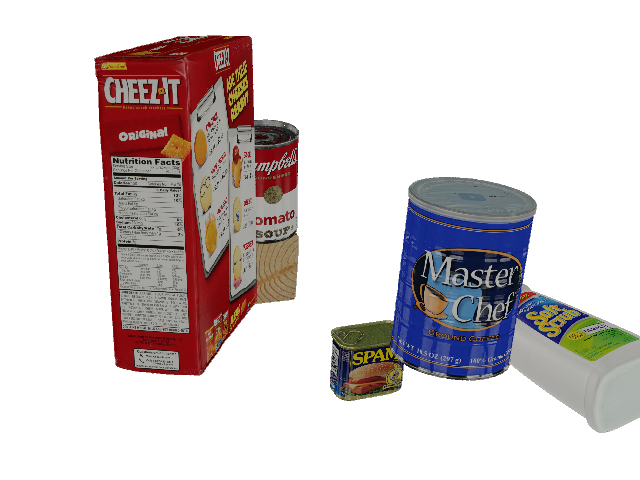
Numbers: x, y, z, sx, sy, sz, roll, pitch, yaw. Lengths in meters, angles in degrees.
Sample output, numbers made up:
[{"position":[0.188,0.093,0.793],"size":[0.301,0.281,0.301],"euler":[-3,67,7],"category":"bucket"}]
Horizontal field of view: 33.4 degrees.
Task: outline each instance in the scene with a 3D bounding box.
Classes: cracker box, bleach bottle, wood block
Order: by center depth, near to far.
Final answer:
[{"position":[-0.097,-0.032,0.763],"size":[0.072,0.214,0.164],"euler":[2,15,11],"category":"cracker box"},{"position":[0.214,0.095,1.044],"size":[0.102,0.068,0.251],"euler":[-17,27,-28],"category":"bleach bottle"},{"position":[-0.098,-0.011,1.328],"size":[0.090,0.090,0.206],"euler":[-5,29,-16],"category":"wood block"}]

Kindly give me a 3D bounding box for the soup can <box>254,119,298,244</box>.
[{"position":[-0.055,-0.056,1.020],"size":[0.068,0.102,0.068],"euler":[1,26,-1],"category":"soup can"}]

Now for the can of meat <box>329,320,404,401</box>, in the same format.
[{"position":[0.063,0.160,1.419],"size":[0.102,0.084,0.057],"euler":[-6,26,-21],"category":"can of meat"}]

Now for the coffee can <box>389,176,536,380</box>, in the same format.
[{"position":[0.115,0.029,0.875],"size":[0.103,0.140,0.103],"euler":[5,19,-2],"category":"coffee can"}]
